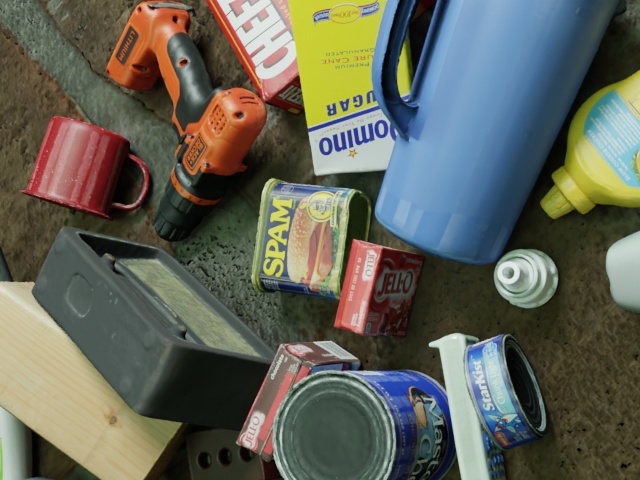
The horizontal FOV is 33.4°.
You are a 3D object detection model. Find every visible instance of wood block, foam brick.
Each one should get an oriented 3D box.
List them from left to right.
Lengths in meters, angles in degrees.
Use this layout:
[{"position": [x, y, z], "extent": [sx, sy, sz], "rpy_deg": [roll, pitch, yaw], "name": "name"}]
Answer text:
[{"position": [-0.218, 0.132, 0.963], "extent": [0.206, 0.090, 0.091], "rpy_deg": [35, 92, 7], "name": "wood block"}, {"position": [-0.071, 0.191, 0.947], "extent": [0.078, 0.051, 0.053], "rpy_deg": [-15, 77, 25], "name": "foam brick"}]

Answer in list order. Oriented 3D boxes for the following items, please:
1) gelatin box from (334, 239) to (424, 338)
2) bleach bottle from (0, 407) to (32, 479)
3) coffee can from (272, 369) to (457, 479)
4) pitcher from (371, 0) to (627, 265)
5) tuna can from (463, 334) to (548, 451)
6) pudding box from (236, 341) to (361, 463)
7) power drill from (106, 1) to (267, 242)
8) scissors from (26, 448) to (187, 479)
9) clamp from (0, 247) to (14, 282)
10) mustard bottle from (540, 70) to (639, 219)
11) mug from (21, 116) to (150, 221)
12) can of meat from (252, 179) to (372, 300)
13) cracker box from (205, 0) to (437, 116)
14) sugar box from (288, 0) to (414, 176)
[{"position": [0.050, 0.042, 0.880], "extent": [0.030, 0.089, 0.073], "rpy_deg": [14, 90, 29], "name": "gelatin box"}, {"position": [-0.342, 0.197, 1.081], "extent": [0.103, 0.068, 0.251], "rpy_deg": [-9, 81, 17], "name": "bleach bottle"}, {"position": [0.040, 0.154, 0.842], "extent": [0.103, 0.140, 0.103], "rpy_deg": [-4, 82, 27], "name": "coffee can"}, {"position": [0.120, -0.111, 0.819], "extent": [0.149, 0.144, 0.243], "rpy_deg": [25, 106, 18], "name": "pitcher"}, {"position": [0.144, 0.117, 0.824], "extent": [0.034, 0.086, 0.086], "rpy_deg": [-23, 74, 21], "name": "tuna can"}, {"position": [-0.016, 0.132, 0.890], "extent": [0.039, 0.113, 0.090], "rpy_deg": [28, 97, 24], "name": "pudding box"}, {"position": [-0.134, -0.115, 0.999], "extent": [0.185, 0.057, 0.188], "rpy_deg": [-51, 59, 37], "name": "power drill"}, {"position": [-0.220, 0.232, 1.018], "extent": [0.096, 0.016, 0.202], "rpy_deg": [42, 107, -12], "name": "scissors"}, {"position": [-0.309, 0.069, 1.043], "extent": [0.210, 0.036, 0.164], "rpy_deg": [30, 79, -8], "name": "clamp"}, {"position": [0.248, -0.081, 0.808], "extent": [0.192, 0.058, 0.096], "rpy_deg": [-40, 73, 18], "name": "mustard bottle"}, {"position": [-0.224, -0.067, 1.045], "extent": [0.117, 0.093, 0.081], "rpy_deg": [17, 86, -2], "name": "mug"}, {"position": [-0.006, 0.001, 0.934], "extent": [0.084, 0.057, 0.102], "rpy_deg": [7, 88, 25], "name": "can of meat"}, {"position": [0.006, -0.242, 0.947], "extent": [0.214, 0.072, 0.164], "rpy_deg": [-36, 70, 20], "name": "cracker box"}, {"position": [0.030, -0.144, 0.883], "extent": [0.093, 0.048, 0.176], "rpy_deg": [-5, 110, 12], "name": "sugar box"}]
